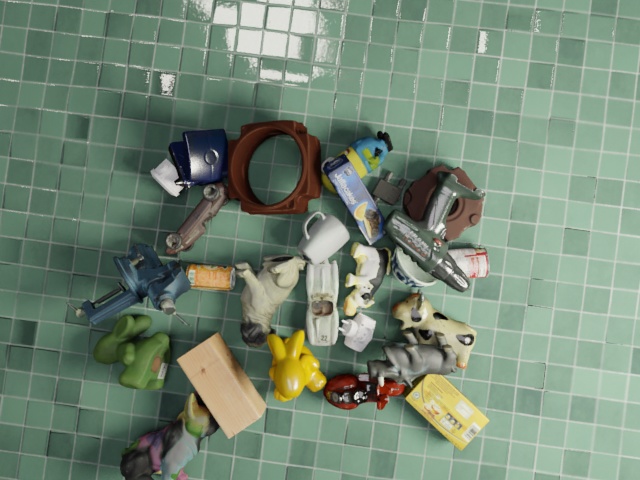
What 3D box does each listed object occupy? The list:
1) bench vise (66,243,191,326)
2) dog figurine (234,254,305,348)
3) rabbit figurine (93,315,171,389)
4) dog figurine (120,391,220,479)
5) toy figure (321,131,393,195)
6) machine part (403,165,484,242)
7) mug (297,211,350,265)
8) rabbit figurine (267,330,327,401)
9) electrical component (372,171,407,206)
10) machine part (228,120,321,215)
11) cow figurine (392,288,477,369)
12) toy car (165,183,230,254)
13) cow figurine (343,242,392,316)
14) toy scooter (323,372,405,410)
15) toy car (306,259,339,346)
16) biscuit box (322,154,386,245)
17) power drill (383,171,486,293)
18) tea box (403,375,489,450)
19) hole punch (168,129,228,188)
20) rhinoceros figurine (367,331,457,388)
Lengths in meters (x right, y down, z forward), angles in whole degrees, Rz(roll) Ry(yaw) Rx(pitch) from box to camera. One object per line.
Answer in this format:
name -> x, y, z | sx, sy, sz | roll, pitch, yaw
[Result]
bench vise -> -0.411, 0.116, 1.169 | 0.241, 0.128, 0.224 | -30, 60, -14
dog figurine -> -0.106, 0.138, 1.216 | 0.172, 0.121, 0.190 | -10, 102, 4
rabbit figurine -> -0.434, 0.246, 1.207 | 0.170, 0.121, 0.159 | 12, 85, 17
dog figurine -> -0.330, 0.434, 1.204 | 0.192, 0.108, 0.219 | 16, 85, 5
toy figure -> 0.083, -0.174, 1.217 | 0.180, 0.082, 0.089 | -30, 86, -2
machine part -> 0.280, -0.082, 1.221 | 0.179, 0.056, 0.179 | 0, 88, 3
mug -> -0.002, -0.004, 1.191 | 0.107, 0.081, 0.109 | -47, 128, -18
rabbit figurine -> -0.056, 0.277, 1.164 | 0.122, 0.173, 0.162 | -7, 93, 5
electrical component -> 0.157, -0.109, 1.241 | 0.063, 0.021, 0.094 | 30, 89, 1
machine part -> -0.103, -0.158, 1.192 | 0.202, 0.087, 0.201 | 0, 89, 18
cow figurine -> 0.254, 0.191, 1.201 | 0.195, 0.085, 0.127 | 22, 95, 5
toy car -> -0.274, -0.044, 1.219 | 0.053, 0.089, 0.202 | 37, 89, 6
cow figurine -> 0.106, 0.093, 1.218 | 0.098, 0.068, 0.167 | 11, 90, -4
toy scooter -> 0.097, 0.335, 1.176 | 0.184, 0.135, 0.075 | -5, 89, 3
toy car -> 0.006, 0.140, 1.222 | 0.074, 0.056, 0.201 | 0, 89, 2
biscuit box -> 0.082, -0.088, 1.178 | 0.059, 0.063, 0.202 | -32, 117, 6
power drill -> 0.268, -0.028, 1.154 | 0.232, 0.086, 0.207 | 32, 94, 3
tea box -> 0.278, 0.370, 1.202 | 0.169, 0.068, 0.098 | 45, 89, 3
hole punch -> -0.260, -0.185, 1.197 | 0.092, 0.142, 0.115 | -28, 82, 45
rhinoceros figurine -> 0.194, 0.255, 1.136 | 0.190, 0.073, 0.112 | -5, 112, -4
